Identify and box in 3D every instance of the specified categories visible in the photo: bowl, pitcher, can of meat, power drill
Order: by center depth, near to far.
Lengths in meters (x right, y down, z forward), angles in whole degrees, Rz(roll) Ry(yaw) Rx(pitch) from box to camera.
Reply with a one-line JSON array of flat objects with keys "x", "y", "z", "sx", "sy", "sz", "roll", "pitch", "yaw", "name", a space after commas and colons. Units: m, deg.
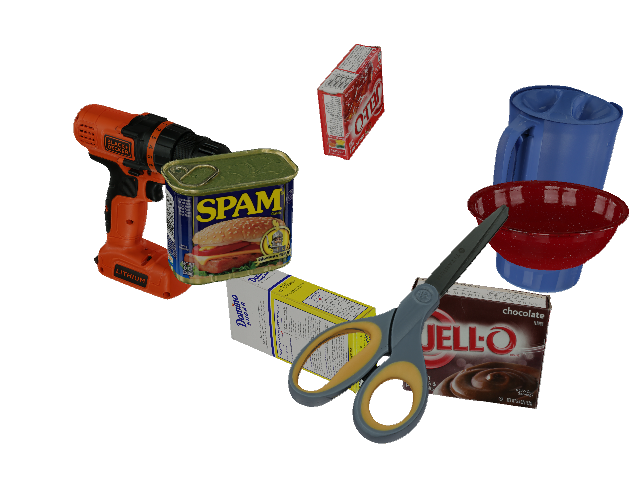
[{"x": -0.070, "y": -0.018, "z": 0.830, "sx": 0.102, "sy": 0.084, "sz": 0.057, "roll": -10, "pitch": 31, "yaw": -21, "name": "can of meat"}, {"x": -0.167, "y": -0.037, "z": 1.086, "sx": 0.185, "sy": 0.188, "sz": 0.057, "roll": 19, "pitch": 32, "yaw": 25, "name": "power drill"}, {"x": 0.231, "y": -0.012, "z": 1.096, "sx": 0.162, "sy": 0.055, "sz": 0.162, "roll": -1, "pitch": 22, "yaw": 0, "name": "bowl"}, {"x": 0.277, "y": -0.059, "z": 1.315, "sx": 0.149, "sy": 0.243, "sz": 0.145, "roll": 5, "pitch": 27, "yaw": 2, "name": "pitcher"}]

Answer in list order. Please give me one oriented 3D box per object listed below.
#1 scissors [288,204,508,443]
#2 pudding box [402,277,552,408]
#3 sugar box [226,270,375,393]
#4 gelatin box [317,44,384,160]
[{"x": 0.073, "y": 0.056, "z": 0.687, "sx": 0.201, "sy": 0.096, "sz": 0.016, "roll": -31, "pitch": -31, "yaw": -16, "name": "scissors"}, {"x": 0.127, "y": 0.083, "z": 0.873, "sx": 0.113, "sy": 0.090, "sz": 0.039, "roll": 6, "pitch": 21, "yaw": 8, "name": "pudding box"}, {"x": -0.022, "y": 0.090, "z": 1.157, "sx": 0.176, "sy": 0.093, "sz": 0.048, "roll": 22, "pitch": 39, "yaw": 34, "name": "sugar box"}, {"x": 0.031, "y": -0.131, "z": 0.999, "sx": 0.030, "sy": 0.073, "sz": 0.089, "roll": 14, "pitch": 44, "yaw": 23, "name": "gelatin box"}]
